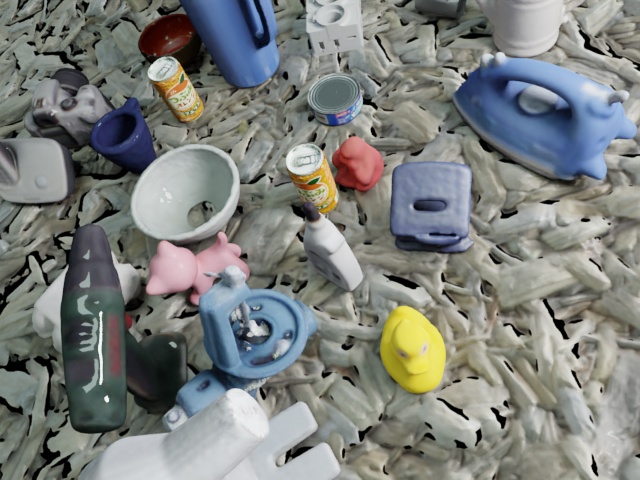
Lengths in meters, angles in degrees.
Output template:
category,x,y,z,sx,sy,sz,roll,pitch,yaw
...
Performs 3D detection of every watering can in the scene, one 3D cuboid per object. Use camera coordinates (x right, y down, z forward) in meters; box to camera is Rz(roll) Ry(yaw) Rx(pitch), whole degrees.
category,x,y,z,sx,sy,sz,roll,pitch,yaw
watering can,0.299,-0.372,0.838,0.172,0.194,0.101,-16,59,5

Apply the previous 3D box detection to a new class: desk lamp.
category,x,y,z,sx,sy,sz,roll,pitch,yaw
desk lamp,-0.106,0.233,0.588,0.203,0.214,0.117,-33,59,-5

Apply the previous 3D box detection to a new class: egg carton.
category,x,y,z,sx,sy,sz,roll,pitch,yaw
egg carton,-0.328,0.087,0.810,0.107,0.069,0.150,27,71,26

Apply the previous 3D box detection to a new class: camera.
category,x,y,z,sx,sy,sz,roll,pitch,yaw
camera,-0.437,-0.245,1.006,0.143,0.101,0.137,-9,60,9

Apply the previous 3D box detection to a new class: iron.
category,x,y,z,sx,sy,sz,roll,pitch,yaw
iron,0.285,-0.189,0.769,0.257,0.142,0.119,32,73,27

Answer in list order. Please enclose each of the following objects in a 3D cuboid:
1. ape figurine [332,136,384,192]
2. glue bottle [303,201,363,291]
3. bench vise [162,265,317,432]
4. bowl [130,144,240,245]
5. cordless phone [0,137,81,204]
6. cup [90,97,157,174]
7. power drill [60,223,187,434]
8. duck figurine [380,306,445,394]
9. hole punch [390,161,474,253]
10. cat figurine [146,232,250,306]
category,x,y,z,sx,sy,sz,roll,pitch,yaw
ape figurine,0.051,-0.113,0.814,0.076,0.092,0.077,-23,58,1
glue bottle,0.007,0.003,0.713,0.078,0.173,0.037,34,74,28
bench vise,-0.094,0.129,0.639,0.121,0.220,0.207,18,67,23
bowl,-0.189,-0.057,0.853,0.167,0.075,0.167,-6,60,11
cordless phone,-0.489,-0.140,0.910,0.147,0.185,0.094,-1,61,14
cup,-0.304,-0.162,0.929,0.091,0.095,0.118,2,62,16
power drill,-0.236,0.121,0.686,0.075,0.209,0.229,-14,59,7
duck figurine,0.106,0.120,0.673,0.077,0.086,0.104,-16,59,5
hole punch,0.147,-0.042,0.751,0.108,0.091,0.101,1,62,15
cat figurine,-0.172,0.033,0.773,0.128,0.118,0.067,-31,58,-4
